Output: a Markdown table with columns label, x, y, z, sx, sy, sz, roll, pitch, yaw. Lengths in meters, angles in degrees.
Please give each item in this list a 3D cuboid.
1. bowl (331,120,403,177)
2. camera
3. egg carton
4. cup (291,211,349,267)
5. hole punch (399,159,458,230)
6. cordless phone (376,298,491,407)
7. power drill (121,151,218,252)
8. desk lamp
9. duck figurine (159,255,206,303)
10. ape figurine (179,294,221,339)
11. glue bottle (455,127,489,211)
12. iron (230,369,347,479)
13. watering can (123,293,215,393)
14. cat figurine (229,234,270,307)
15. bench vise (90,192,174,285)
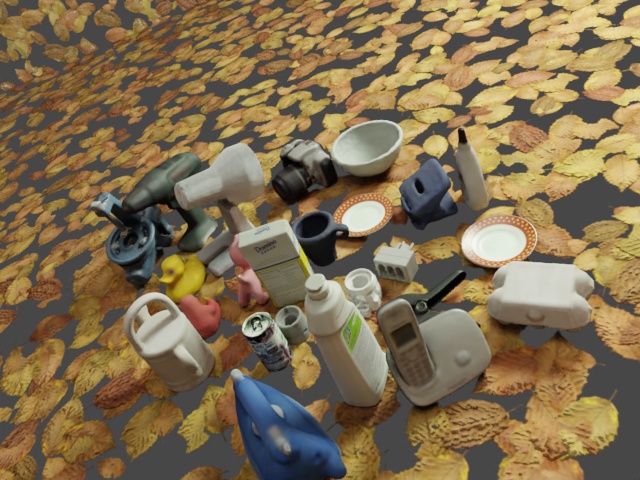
| label | x | y | z | sx | sy | sz | roll | pitch | yaw |
| --- | --- | --- | --- | --- | --- | --- | --- | --- | --- |
| bowl | 0.112 | -0.194 | 1.291 | 0.167 | 0.075 | 0.167 | -14 | 41 | 12 |
| camera | -0.054 | -0.164 | 1.319 | 0.137 | 0.101 | 0.142 | -39 | 42 | -17 |
| egg carton | 0.336 | 0.088 | 0.876 | 0.149 | 0.070 | 0.107 | 2 | 46 | 28 |
| cup | 0.010 | 0.004 | 1.107 | 0.117 | 0.095 | 0.092 | -2 | 44 | 24 |
| hole punch | 0.206 | -0.091 | 1.119 | 0.101 | 0.091 | 0.108 | -21 | 40 | 3 |
| cordless phone | 0.158 | 0.138 | 0.817 | 0.147 | 0.185 | 0.094 | -30 | 40 | -8 |
| power drill | -0.318 | -0.077 | 1.268 | 0.075 | 0.209 | 0.230 | 2 | 46 | 28 |
| desk lamp | -0.197 | -0.069 | 1.196 | 0.203 | 0.214 | 0.117 | -41 | 43 | -19 |
| duck figurine | -0.292 | 0.067 | 1.192 | 0.077 | 0.086 | 0.105 | 11 | 51 | 34 |
| ape figurine | -0.232 | 0.137 | 1.081 | 0.078 | 0.092 | 0.076 | -24 | 40 | 0 |
| glue bottle | 0.277 | -0.138 | 1.073 | 0.037 | 0.173 | 0.078 | -21 | 40 | 3 |
| iron | -0.078 | 0.260 | 0.832 | 0.119 | 0.142 | 0.257 | -36 | 41 | -14 |
| watering can | -0.273 | 0.167 | 0.988 | 0.172 | 0.194 | 0.101 | 4 | 47 | 29 |
| cat figurine | -0.143 | 0.047 | 1.116 | 0.067 | 0.118 | 0.127 | -12 | 41 | 14 |
| bench vise | -0.425 | -0.036 | 1.265 | 0.121 | 0.220 | 0.207 | -21 | 40 | 4 |
